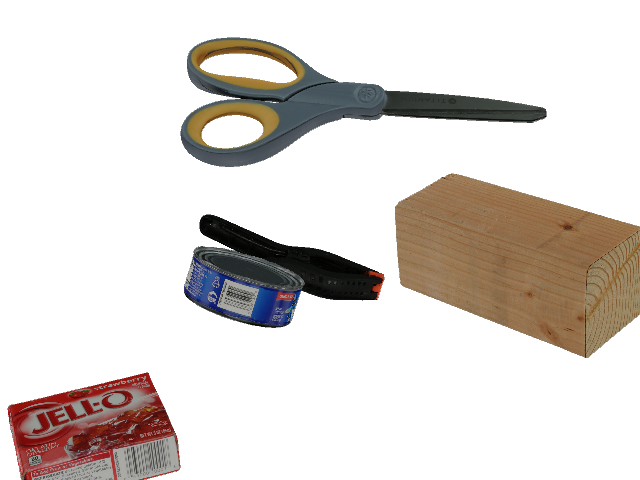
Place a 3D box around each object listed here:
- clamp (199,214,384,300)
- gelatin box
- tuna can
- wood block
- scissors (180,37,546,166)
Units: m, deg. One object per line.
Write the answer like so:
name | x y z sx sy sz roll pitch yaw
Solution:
clamp | -0.033 0.030 1.136 0.210 0.036 0.164 16 18 -6
gelatin box | -0.135 0.115 0.630 0.089 0.030 0.073 -11 26 -18
tuna can | -0.057 0.034 0.793 0.086 0.034 0.086 17 9 -3
wood block | 0.175 0.016 0.961 0.090 0.090 0.206 -29 35 -36
scissors | 0.012 -0.063 0.579 0.202 0.096 0.016 18 -31 16
